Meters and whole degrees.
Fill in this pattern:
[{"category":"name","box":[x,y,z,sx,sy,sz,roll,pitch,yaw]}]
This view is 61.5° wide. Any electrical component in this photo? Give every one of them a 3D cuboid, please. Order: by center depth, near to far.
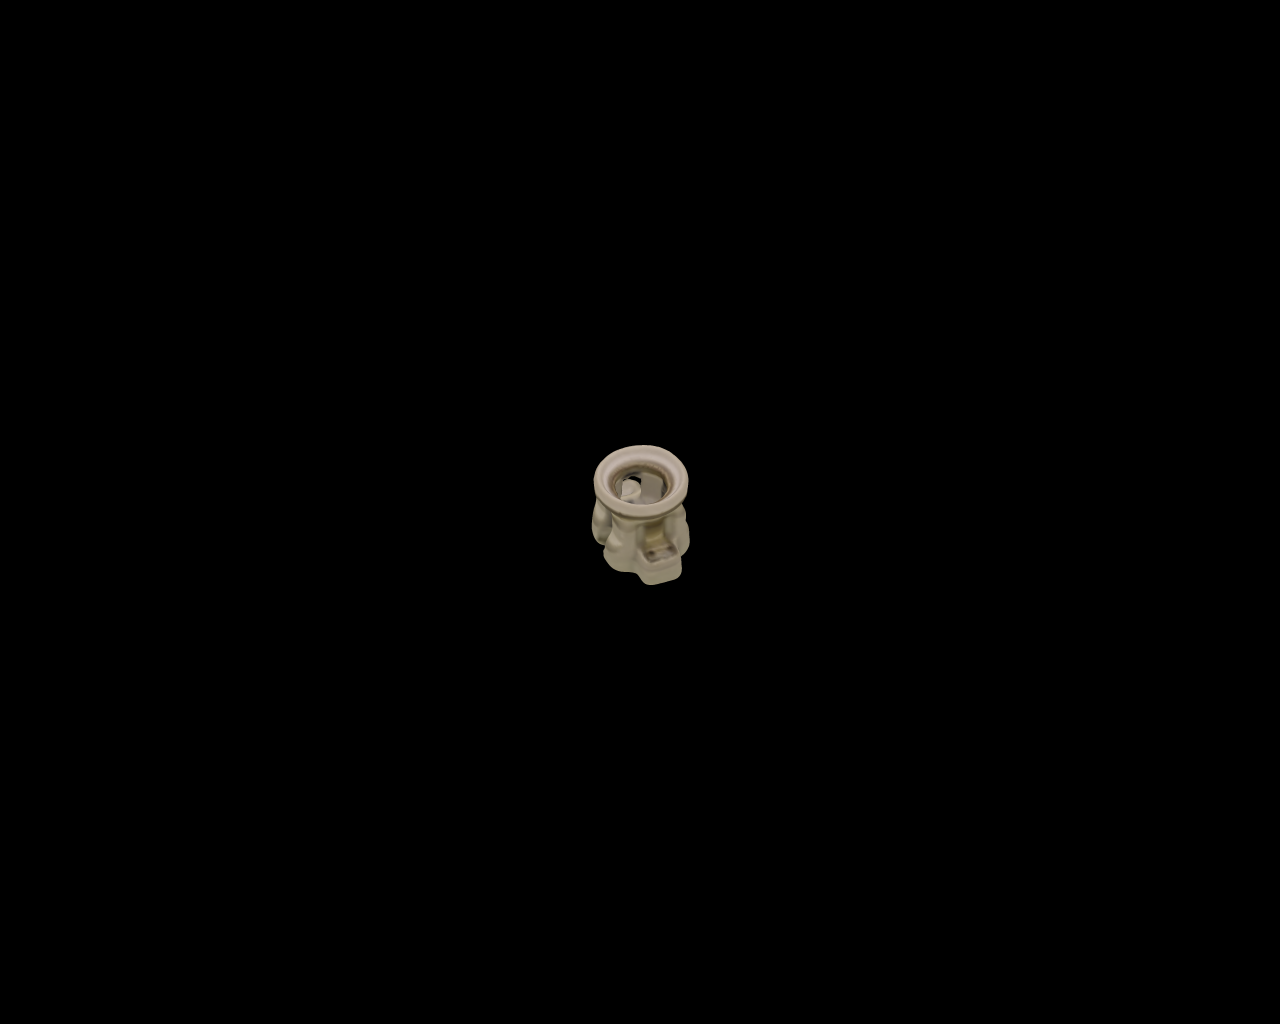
[{"category":"electrical component","box":[0.001,-0.003,0.650,0.058,0.056,0.078,-15,47,-15]}]
